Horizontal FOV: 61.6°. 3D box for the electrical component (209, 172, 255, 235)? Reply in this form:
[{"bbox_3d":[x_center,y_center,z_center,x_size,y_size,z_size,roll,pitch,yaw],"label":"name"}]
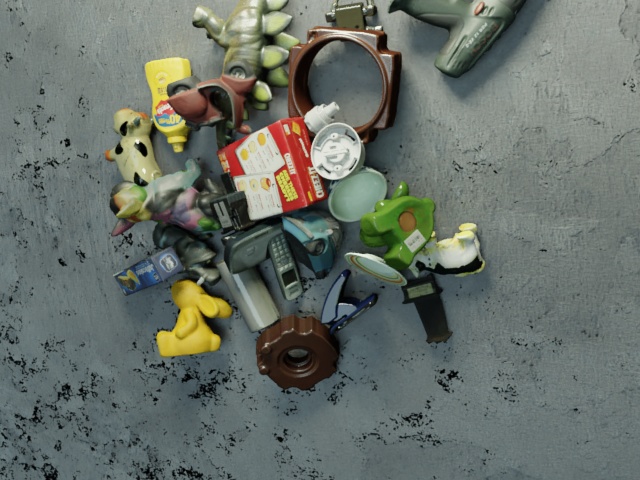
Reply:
[{"bbox_3d":[-0.183,-0.075,1.082,0.075,0.048,0.119,-4,108,47],"label":"electrical component"}]

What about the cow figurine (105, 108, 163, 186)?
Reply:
[{"bbox_3d":[-0.403,-0.195,1.183,0.127,0.085,0.194,-18,93,26],"label":"cow figurine"}]

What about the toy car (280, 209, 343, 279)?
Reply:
[{"bbox_3d":[-0.002,-0.003,1.077,0.103,0.161,0.109,-40,48,-14],"label":"toy car"}]

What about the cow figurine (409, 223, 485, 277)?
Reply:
[{"bbox_3d":[0.227,0.033,1.038,0.167,0.068,0.098,-13,107,22],"label":"cow figurine"}]

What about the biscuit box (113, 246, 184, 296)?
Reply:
[{"bbox_3d":[-0.386,0.072,1.203,0.203,0.063,0.059,-20,100,45],"label":"biscuit box"}]

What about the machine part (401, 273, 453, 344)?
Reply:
[{"bbox_3d":[0.217,0.140,1.076,0.084,0.039,0.138,-22,93,18],"label":"machine part"}]

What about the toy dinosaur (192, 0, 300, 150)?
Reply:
[{"bbox_3d":[-0.143,-0.388,1.052,0.199,0.105,0.470,16,115,6],"label":"toy dinosaur"}]

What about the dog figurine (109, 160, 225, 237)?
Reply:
[{"bbox_3d":[-0.319,-0.060,1.106,0.191,0.219,0.108,48,140,5],"label":"dog figurine"}]

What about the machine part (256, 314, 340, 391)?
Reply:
[{"bbox_3d":[-0.046,0.242,1.139,0.179,0.056,0.179,-2,120,-3],"label":"machine part"}]

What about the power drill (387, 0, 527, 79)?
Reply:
[{"bbox_3d":[0.235,-0.414,0.919,0.207,0.086,0.232,24,115,-14],"label":"power drill"}]

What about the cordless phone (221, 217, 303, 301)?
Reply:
[{"bbox_3d":[-0.115,0.057,1.119,0.089,0.146,0.184,4,117,56],"label":"cordless phone"}]

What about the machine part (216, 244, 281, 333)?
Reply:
[{"bbox_3d":[-0.155,0.111,1.171,0.079,0.079,0.243,-26,94,21],"label":"machine part"}]

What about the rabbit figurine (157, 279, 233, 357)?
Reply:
[{"bbox_3d":[-0.289,0.170,1.210,0.162,0.122,0.173,-12,78,17],"label":"rabbit figurine"}]

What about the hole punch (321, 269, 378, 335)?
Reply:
[{"bbox_3d":[0.045,0.123,1.083,0.116,0.142,0.092,-41,89,7],"label":"hole punch"}]

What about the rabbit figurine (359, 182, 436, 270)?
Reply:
[{"bbox_3d":[0.132,-0.036,1.015,0.121,0.170,0.159,43,74,-13],"label":"rabbit figurine"}]

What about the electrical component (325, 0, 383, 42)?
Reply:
[{"bbox_3d":[0.063,-0.418,1.009,0.102,0.045,0.078,-7,127,22],"label":"electrical component"}]

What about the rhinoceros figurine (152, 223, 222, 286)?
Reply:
[{"bbox_3d":[-0.297,0.027,1.199,0.190,0.073,0.112,36,110,9],"label":"rhinoceros figurine"}]

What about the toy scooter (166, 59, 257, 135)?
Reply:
[{"bbox_3d":[-0.197,-0.255,1.025,0.184,0.075,0.135,-12,112,13],"label":"toy scooter"}]

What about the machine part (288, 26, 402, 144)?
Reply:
[{"bbox_3d":[0.044,-0.286,1.001,0.202,0.087,0.200,10,114,14],"label":"machine part"}]
